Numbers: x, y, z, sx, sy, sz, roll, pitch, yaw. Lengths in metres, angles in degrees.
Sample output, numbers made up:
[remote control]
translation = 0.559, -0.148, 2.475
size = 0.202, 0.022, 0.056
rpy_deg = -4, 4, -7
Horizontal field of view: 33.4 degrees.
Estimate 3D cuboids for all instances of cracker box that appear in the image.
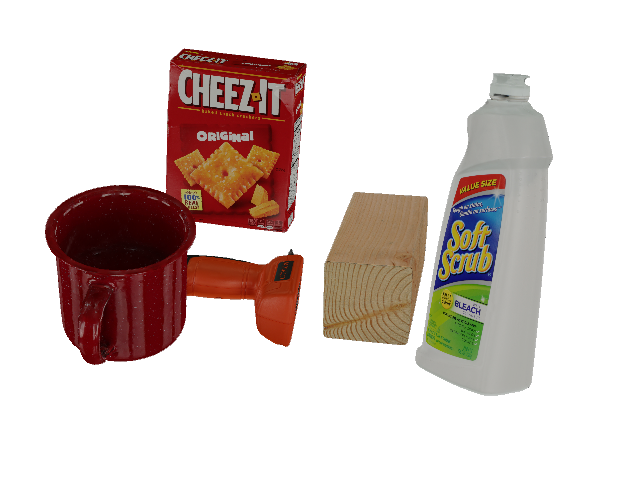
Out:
[cracker box]
translation = -0.110, -0.125, 1.363
size = 0.164, 0.214, 0.072
rpy_deg = 8, 24, 6

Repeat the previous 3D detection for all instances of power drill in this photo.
[power drill]
translation = -0.112, 0.043, 0.918
size = 0.187, 0.057, 0.184
rpy_deg = 10, 22, 2

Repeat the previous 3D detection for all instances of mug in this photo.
[mug]
translation = -0.129, 0.031, 0.679
size = 0.093, 0.081, 0.117
rpy_deg = 8, 37, 2

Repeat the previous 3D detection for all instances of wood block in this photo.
[wood block]
translation = 0.064, 0.025, 1.173
size = 0.091, 0.090, 0.206
rpy_deg = 5, 23, 8

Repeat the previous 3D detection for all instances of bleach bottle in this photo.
[bleach bottle]
translation = 0.136, -0.008, 0.863
size = 0.067, 0.251, 0.103
rpy_deg = -5, 15, -34
